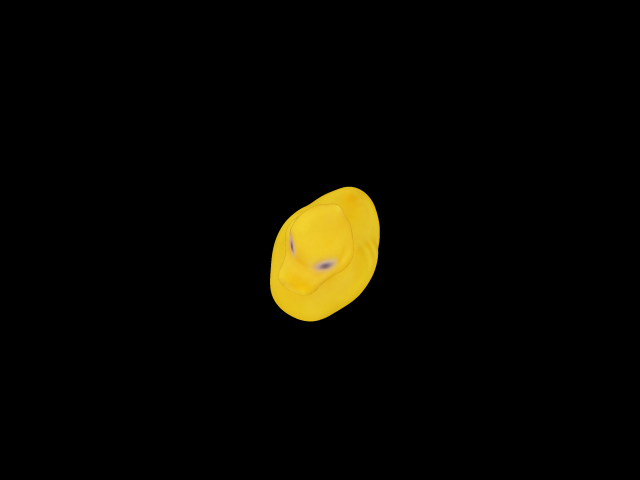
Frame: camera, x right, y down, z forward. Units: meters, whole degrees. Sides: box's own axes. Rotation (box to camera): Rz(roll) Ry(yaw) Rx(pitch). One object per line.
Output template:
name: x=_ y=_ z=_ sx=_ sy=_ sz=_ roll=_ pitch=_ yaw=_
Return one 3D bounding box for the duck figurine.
duck figurine: x=0.004 y=0.001 z=0.400 sx=0.077 sy=0.086 sz=0.105 roll=30 pitch=75 yaw=10
